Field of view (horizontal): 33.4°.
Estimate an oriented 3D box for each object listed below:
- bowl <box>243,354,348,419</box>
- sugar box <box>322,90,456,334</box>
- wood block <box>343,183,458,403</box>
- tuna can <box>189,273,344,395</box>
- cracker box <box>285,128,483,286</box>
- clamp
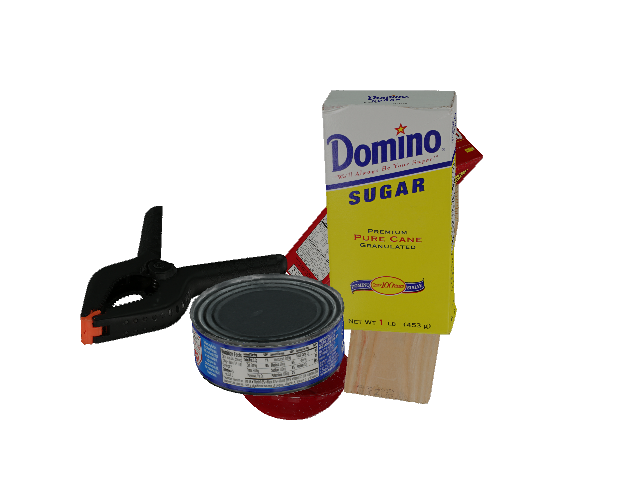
[{"bbox_3d":[-0.038,0.180,1.350,0.162,0.055,0.162,4,21,-2],"label":"bowl"},{"bbox_3d":[0.052,-0.020,0.777,0.093,0.176,0.048,1,25,11],"label":"sugar box"},{"bbox_3d":[0.080,0.048,1.065,0.090,0.206,0.090,8,27,4],"label":"wood block"},{"bbox_3d":[-0.029,0.051,0.596,0.086,0.034,0.086,-2,23,1],"label":"tuna can"},{"bbox_3d":[0.069,-0.037,1.253,0.163,0.072,0.214,-24,-21,-50],"label":"cracker box"},{"bbox_3d":[-0.155,0.032,0.993,0.165,0.036,0.209,25,36,30],"label":"clamp"}]
